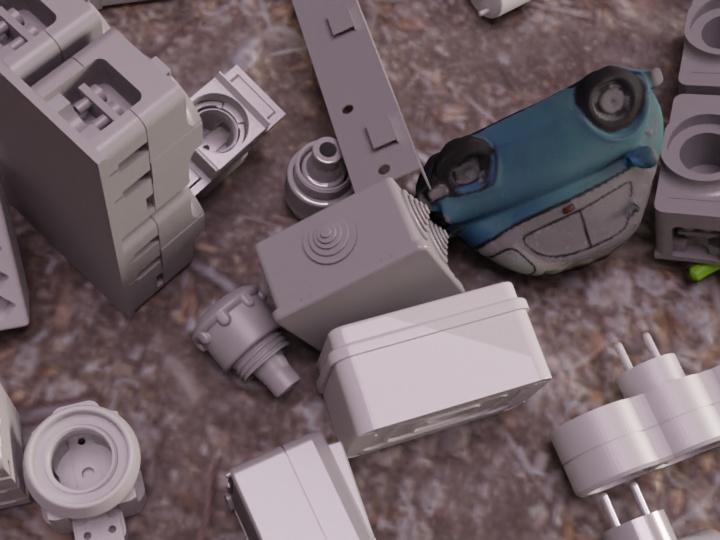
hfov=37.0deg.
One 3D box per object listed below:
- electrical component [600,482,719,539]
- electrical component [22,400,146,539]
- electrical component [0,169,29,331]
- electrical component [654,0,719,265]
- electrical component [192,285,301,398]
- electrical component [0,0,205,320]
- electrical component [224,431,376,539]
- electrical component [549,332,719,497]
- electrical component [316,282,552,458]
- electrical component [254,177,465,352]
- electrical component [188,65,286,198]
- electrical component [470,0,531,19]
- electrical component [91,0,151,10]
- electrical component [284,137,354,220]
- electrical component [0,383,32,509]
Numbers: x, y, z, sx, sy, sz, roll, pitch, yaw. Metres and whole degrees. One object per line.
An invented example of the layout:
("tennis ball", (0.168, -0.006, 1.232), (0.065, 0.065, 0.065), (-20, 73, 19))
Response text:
("electrical component", (0.155, 0.155, 0.580), (0.077, 0.044, 0.079), (-16, 70, -14))
("electrical component", (-0.142, 0.103, 0.555), (0.058, 0.057, 0.078), (-13, 69, -13))
("electrical component", (-0.215, -0.018, 0.594), (0.047, 0.083, 0.075), (-10, 31, -12))
("electrical component", (0.249, -0.095, 0.665), (0.105, 0.060, 0.186), (7, 60, 21))
("electrical component", (-0.059, 0.043, 0.600), (0.048, 0.048, 0.062), (-38, 83, -20))
("electrical component", (-0.139, -0.062, 0.555), (0.105, 0.186, 0.060), (42, 68, 11))
("electrical component", (-0.023, 0.139, 0.553), (0.061, 0.061, 0.096), (-22, 72, -16))
("electrical component", (0.171, 0.071, 0.614), (0.138, 0.052, 0.073), (-17, 70, -14))
("electrical component", (0.037, 0.055, 0.589), (0.113, 0.078, 0.057), (-15, 72, -14))
("electrical component", (0.000, 0.000, 0.589), (0.100, 0.100, 0.048), (-26, 66, 10))
("electrical component", (-0.089, -0.076, 0.635), (0.042, 0.064, 0.081), (45, 68, 0))
("electrical component", (0.107, -0.201, 0.728), (0.078, 0.040, 0.040), (-29, 74, -18))
("electrical component", (-0.157, -0.258, 0.690), (0.062, 0.089, 0.150), (-11, 69, -12))
("electrical component", (-0.022, -0.056, 0.637), (0.043, 0.062, 0.043), (3, 67, -7))
("electrical component", (-0.201, 0.090, 0.535), (0.056, 0.089, 0.050), (-10, 69, -12))
